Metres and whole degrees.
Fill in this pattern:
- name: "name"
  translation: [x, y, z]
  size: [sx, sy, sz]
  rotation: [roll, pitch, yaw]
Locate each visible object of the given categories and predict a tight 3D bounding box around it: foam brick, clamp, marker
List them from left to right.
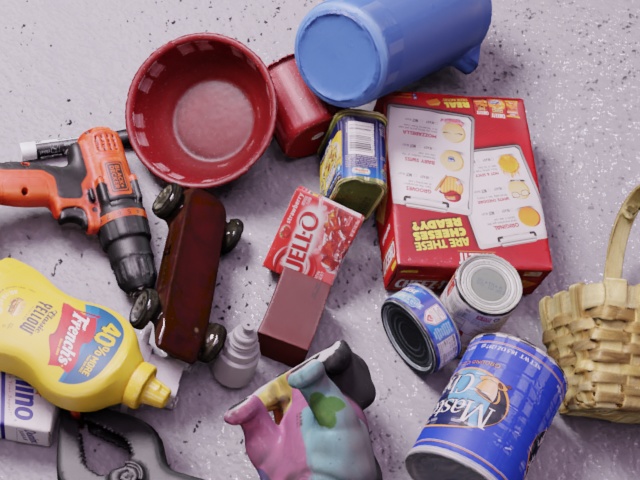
- name: "marker"
  translation: [-0.248, -0.099, 1.104]
  size: [0.121, 0.020, 0.020]
  rotation: [-10, 63, -17]
- name: "clamp"
  translation: [-0.166, 0.217, 0.901]
  size: [0.210, 0.036, 0.164]
  rotation: [36, 56, 28]
- name: "foam brick"
  translation: [-0.027, 0.076, 1.032]
  size: [0.053, 0.051, 0.078]
  rotation: [22, 59, 0]

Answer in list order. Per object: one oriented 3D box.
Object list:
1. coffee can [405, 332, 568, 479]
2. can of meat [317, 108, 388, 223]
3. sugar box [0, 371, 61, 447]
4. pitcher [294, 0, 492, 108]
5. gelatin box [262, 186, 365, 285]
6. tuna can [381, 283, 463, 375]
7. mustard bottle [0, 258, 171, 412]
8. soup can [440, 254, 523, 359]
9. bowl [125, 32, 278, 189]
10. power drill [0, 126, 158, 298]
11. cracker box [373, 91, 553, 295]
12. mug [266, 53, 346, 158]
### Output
- name: "coffee can"
  translation: [0.155, 0.171, 0.985]
  size: [0.103, 0.103, 0.140]
  rotation: [31, 59, 7]
- name: "can of meat"
  translation: [0.033, -0.072, 1.100]
  size: [0.057, 0.102, 0.084]
  rotation: [7, 61, -13]
- name: "sugar box"
  translation: [-0.317, 0.121, 0.949]
  size: [0.176, 0.048, 0.093]
  rotation: [9, 59, -5]
- name: "pitcher"
  translation: [0.071, -0.231, 1.130]
  size: [0.149, 0.145, 0.242]
  rotation: [19, 31, 24]
- name: "gelatin box"
  translation: [-0.007, 0.001, 1.063]
  size: [0.073, 0.030, 0.089]
  rotation: [26, 101, 2]
- name: "tuna can"
  translation: [0.097, 0.087, 1.031]
  size: [0.033, 0.086, 0.086]
  rotation: [-30, 70, -23]
- name: "mustard bottle"
  translation: [-0.217, 0.095, 0.926]
  size: [0.191, 0.058, 0.096]
  rotation: [27, 52, 5]
- name: "soup can"
  translation: [0.150, 0.066, 1.044]
  size: [0.068, 0.102, 0.068]
  rotation: [5, 59, -9]
- name: "bowl"
  translation: [-0.117, -0.129, 1.105]
  size: [0.162, 0.055, 0.162]
  rotation: [-1, 85, 10]
- name: "power drill"
  translation: [-0.257, -0.020, 1.021]
  size: [0.187, 0.057, 0.184]
  rotation: [-6, 64, -30]
- name: "cracker box"
  translation: [0.143, -0.051, 1.128]
  size: [0.164, 0.072, 0.213]
  rotation: [2, 61, -10]
- name: "mug"
  translation: [-0.011, -0.142, 1.145]
  size: [0.117, 0.093, 0.081]
  rotation: [-6, 63, -50]
